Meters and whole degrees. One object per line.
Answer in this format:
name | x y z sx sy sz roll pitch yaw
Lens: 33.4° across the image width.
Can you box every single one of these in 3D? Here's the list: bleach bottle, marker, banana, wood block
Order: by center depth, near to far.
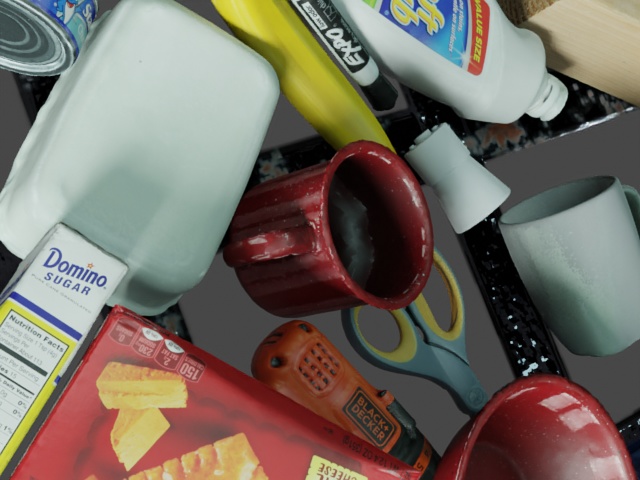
banana | -0.014 -0.103 0.625 0.037 0.070 0.197 -36 133 7
marker | 0.013 -0.119 0.642 0.121 0.020 0.020 47 56 -41
bleach bottle | 0.061 -0.154 0.691 0.250 0.068 0.102 26 71 -23
wood block | 0.236 -0.162 0.773 0.205 0.091 0.090 17 68 -24

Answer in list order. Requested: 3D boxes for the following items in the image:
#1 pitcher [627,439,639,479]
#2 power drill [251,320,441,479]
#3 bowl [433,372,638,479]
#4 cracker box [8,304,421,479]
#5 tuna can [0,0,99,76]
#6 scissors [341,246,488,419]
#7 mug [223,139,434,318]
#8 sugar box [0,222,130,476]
pitcher | 0.287 0.224 0.674 0.242 0.149 0.145 35 44 -21
power drill | -0.006 0.165 0.574 0.184 0.057 0.187 48 58 -12
bowl | 0.110 0.156 0.587 0.161 0.055 0.162 11 73 -39
cracker box | -0.073 0.158 0.460 0.164 0.072 0.213 31 63 -7
tuna can | -0.160 -0.121 0.546 0.086 0.086 0.033 26 67 -21
scissors | 0.076 0.097 0.659 0.096 0.016 0.202 -17 86 -30
mug | -0.004 0.001 0.587 0.117 0.082 0.093 -14 90 -49
sugar box | -0.159 0.081 0.488 0.048 0.093 0.176 33 63 -16
